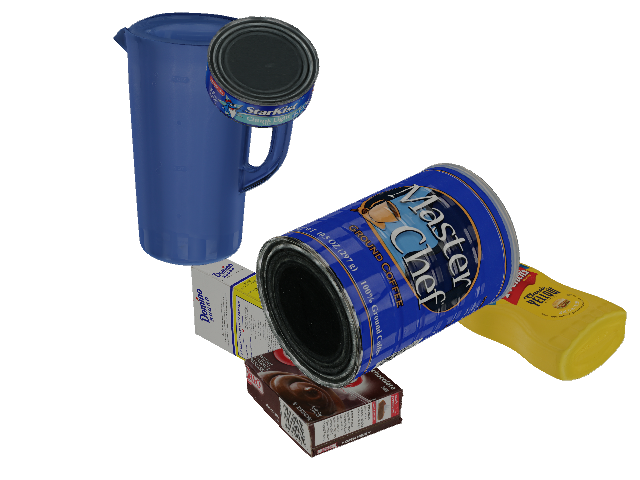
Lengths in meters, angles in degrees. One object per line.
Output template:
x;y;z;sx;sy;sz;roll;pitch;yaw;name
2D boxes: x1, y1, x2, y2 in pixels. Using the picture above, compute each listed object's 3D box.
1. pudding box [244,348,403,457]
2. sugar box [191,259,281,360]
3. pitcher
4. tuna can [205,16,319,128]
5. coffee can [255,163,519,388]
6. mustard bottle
0.002;0.124;0.885;0.089;0.039;0.114;-17;32;-26;pudding box
-0.061;0.088;1.130;0.176;0.093;0.048;26;39;36;sugar box
-0.120;-0.100;1.078;0.144;0.243;0.149;-10;28;-28;pitcher
-0.046;-0.129;0.822;0.086;0.086;0.034;0;-30;-11;tuna can
0.044;0.020;0.693;0.140;0.103;0.103;-25;14;-31;coffee can
0.181;0.059;0.998;0.096;0.058;0.192;-27;37;-32;mustard bottle
